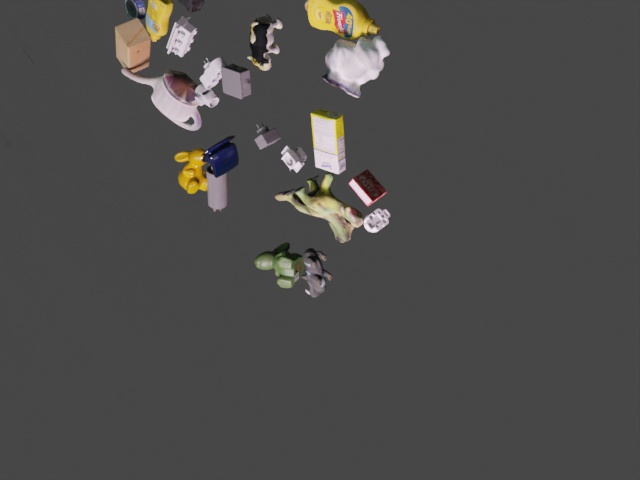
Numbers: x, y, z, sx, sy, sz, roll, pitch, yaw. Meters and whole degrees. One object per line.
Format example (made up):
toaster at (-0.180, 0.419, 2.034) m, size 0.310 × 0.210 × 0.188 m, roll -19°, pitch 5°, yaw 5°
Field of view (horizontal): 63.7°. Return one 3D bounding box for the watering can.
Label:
watering can at (-0.561, -0.540, 1.870) m, size 0.345 × 0.106 × 0.221 m, roll 42°, pitch -35°, yaw -14°

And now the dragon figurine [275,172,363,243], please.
dragon figurine at (0.005, -0.083, 1.642) m, size 0.124 × 0.241 × 0.408 m, roll -39°, pitch 14°, yaw -23°

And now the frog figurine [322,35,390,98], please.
frog figurine at (0.094, -0.450, 1.276) m, size 0.136 × 0.157 × 0.125 m, roll 33°, pitch 31°, yaw -14°
